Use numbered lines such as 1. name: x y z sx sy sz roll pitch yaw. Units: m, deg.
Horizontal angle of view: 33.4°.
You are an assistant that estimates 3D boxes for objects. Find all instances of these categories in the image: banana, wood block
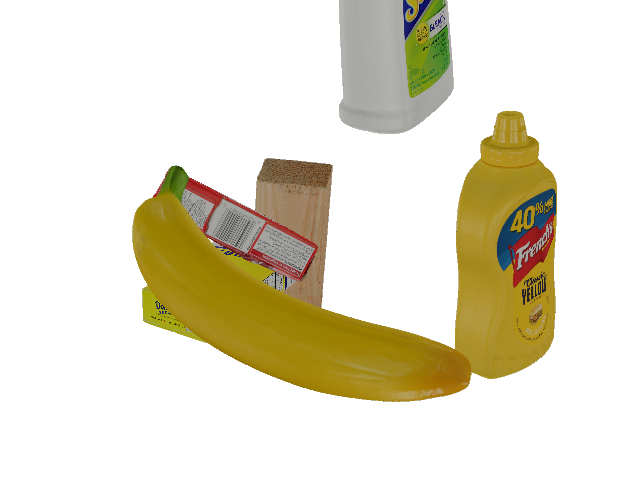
1. banana: -0.026 0.026 0.498 0.198 0.069 0.037 34 -24 25
2. wood block: -0.039 0.007 1.384 0.090 0.206 0.090 6 24 3

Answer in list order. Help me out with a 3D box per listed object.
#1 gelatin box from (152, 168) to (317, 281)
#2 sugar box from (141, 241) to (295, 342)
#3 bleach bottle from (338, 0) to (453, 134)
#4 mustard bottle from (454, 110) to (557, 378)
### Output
1. gelatin box: -0.056 -0.009 0.697 0.089 0.030 0.073 28 0 -40
2. sugar box: -0.098 0.043 1.118 0.093 0.048 0.176 15 31 24
3. bleach bottle: 0.049 -0.211 0.776 0.068 0.251 0.102 15 38 32
4. mustard bottle: 0.138 -0.001 0.785 0.058 0.192 0.096 18 30 41
